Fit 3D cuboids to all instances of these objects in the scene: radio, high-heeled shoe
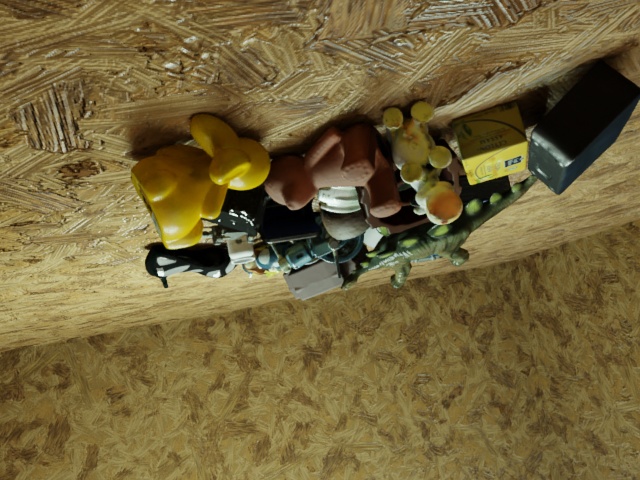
[{"bbox_3d":[0.374,-0.150,0.783,0.131,0.073,0.229,-46,160,10],"label":"radio"},{"bbox_3d":[-0.279,0.028,1.232,0.249,0.086,0.145,-26,144,-27],"label":"high-heeled shoe"}]

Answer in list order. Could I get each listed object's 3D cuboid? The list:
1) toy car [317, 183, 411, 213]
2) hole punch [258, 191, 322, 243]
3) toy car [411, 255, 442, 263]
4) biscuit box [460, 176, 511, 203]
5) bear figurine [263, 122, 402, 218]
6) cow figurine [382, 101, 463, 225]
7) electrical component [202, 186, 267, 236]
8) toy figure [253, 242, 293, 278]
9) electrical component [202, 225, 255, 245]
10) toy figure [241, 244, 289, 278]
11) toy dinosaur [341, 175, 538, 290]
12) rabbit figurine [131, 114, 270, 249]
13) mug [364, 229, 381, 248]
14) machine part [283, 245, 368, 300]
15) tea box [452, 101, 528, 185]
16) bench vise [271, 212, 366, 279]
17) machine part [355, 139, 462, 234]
[{"bbox_3d":[0.092,-0.089,0.915,0.202,0.056,0.073,-9,140,-19],"label":"toy car"},{"bbox_3d":[-0.061,-0.057,0.950,0.142,0.092,0.116,-12,-161,-12],"label":"hole punch"},{"bbox_3d":[0.264,-0.021,1.369,0.109,0.162,0.102,-9,127,26],"label":"toy car"},{"bbox_3d":[0.307,-0.099,1.139,0.203,0.063,0.059,-8,169,-18],"label":"biscuit box"},{"bbox_3d":[-0.001,-0.083,0.745,0.196,0.132,0.120,-20,137,20],"label":"bear figurine"},{"bbox_3d":[0.136,-0.092,0.714,0.068,0.167,0.098,-18,167,3],"label":"cow figurine"},{"bbox_3d":[-0.139,-0.054,0.797,0.115,0.058,0.134,18,166,1],"label":"electrical component"},{"bbox_3d":[-0.122,0.042,1.361,0.089,0.082,0.180,23,155,-39],"label":"toy figure"},{"bbox_3d":[-0.184,-0.012,1.105,0.102,0.045,0.078,-1,163,-45],"label":"electrical component"},{"bbox_3d":[-0.137,0.048,1.291,0.155,0.064,0.057,-17,131,35],"label":"toy figure"},{"bbox_3d":[0.233,-0.019,1.053,0.471,0.105,0.198,-30,151,15],"label":"toy dinosaur"},{"bbox_3d":[-0.140,-0.087,0.668,0.173,0.122,0.162,-21,163,-22],"label":"rabbit figurine"},{"bbox_3d":[0.154,-0.037,1.254,0.110,0.081,0.107,-7,160,-9],"label":"mug"},{"bbox_3d":[0.017,0.061,1.396,0.201,0.087,0.201,-23,-169,24],"label":"machine part"},{"bbox_3d":[0.269,-0.146,0.845,0.098,0.068,0.169,-15,168,19],"label":"tea box"},{"bbox_3d":[0.002,0.006,1.149,0.224,0.128,0.240,-20,-173,0],"label":"bench vise"},{"bbox_3d":[0.138,-0.089,0.850,0.179,0.056,0.179,-11,139,-10],"label":"machine part"}]
